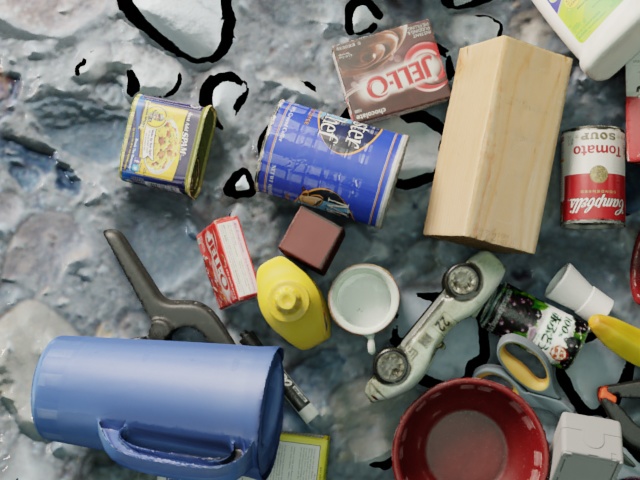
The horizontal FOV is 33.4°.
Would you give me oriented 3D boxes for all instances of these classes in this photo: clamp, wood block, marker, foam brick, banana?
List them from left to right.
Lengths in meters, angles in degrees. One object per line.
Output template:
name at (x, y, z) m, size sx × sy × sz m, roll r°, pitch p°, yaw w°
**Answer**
clamp at (-0.181, 0.107, 1.154) m, size 0.210 × 0.036 × 0.164 m, roll 30°, pitch 90°, yaw 2°
marker at (-0.046, 0.146, 1.153) m, size 0.020 × 0.020 × 0.121 m, roll -40°, pitch 85°, yaw -1°
foam brick at (-0.007, 0.001, 1.134) m, size 0.051 × 0.078 × 0.053 m, roll 28°, pitch 85°, yaw 6°
wood block at (0.185, -0.095, 1.113) m, size 0.090 × 0.091 × 0.206 m, roll 14°, pitch 85°, yaw -22°
clamp at (0.370, 0.205, 1.117) m, size 0.171 × 0.039 × 0.120 m, roll 16°, pitch 80°, yaw 9°
banana at (0.372, 0.118, 1.111) m, size 0.198 × 0.070 × 0.037 m, roll 14°, pitch 54°, yaw 6°

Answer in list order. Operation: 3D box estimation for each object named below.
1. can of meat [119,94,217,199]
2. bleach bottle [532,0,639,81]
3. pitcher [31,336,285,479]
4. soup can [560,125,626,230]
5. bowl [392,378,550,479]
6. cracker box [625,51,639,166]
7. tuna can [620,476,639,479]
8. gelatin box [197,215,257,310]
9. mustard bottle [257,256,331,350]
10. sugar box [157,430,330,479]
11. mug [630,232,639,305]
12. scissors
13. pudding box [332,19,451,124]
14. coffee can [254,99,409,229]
can of meat at (-0.166, -0.103, 1.161) m, size 0.084 × 0.057 × 0.102 m, roll 12°, pitch 85°, yaw 6°
bleach bottle at (0.248, -0.290, 1.129) m, size 0.103 × 0.068 × 0.251 m, roll -46°, pitch 63°, yaw 22°
pitcher at (-0.160, 0.165, 1.062) m, size 0.243 × 0.149 × 0.145 m, roll 5°, pitch 74°, yaw 8°
soup can at (0.289, -0.065, 1.128) m, size 0.068 × 0.068 × 0.102 m, roll 1°, pitch 85°, yaw 3°
bowl at (0.155, 0.224, 1.118) m, size 0.162 × 0.055 × 0.162 m, roll 0°, pitch 85°, yaw 3°
cracker box at (0.403, -0.189, 1.101) m, size 0.164 × 0.072 × 0.214 m, roll -4°, pitch 85°, yaw 33°
tuna can at (0.333, 0.292, 1.114) m, size 0.086 × 0.034 × 0.086 m, roll 0°, pitch 86°, yaw 3°
gelatin box at (-0.099, 0.025, 1.136) m, size 0.030 × 0.073 × 0.089 m, roll -16°, pitch 84°, yaw -24°
mustard bottle at (-0.027, 0.064, 1.072) m, size 0.058 × 0.191 × 0.096 m, roll -27°, pitch 85°, yaw 0°
sugar box at (-0.082, 0.244, 1.135) m, size 0.176 × 0.048 × 0.093 m, roll 7°, pitch 85°, yaw 7°
mug at (0.375, 0.039, 1.104) m, size 0.081 × 0.093 × 0.117 m, roll 8°, pitch 82°, yaw -2°
scissors at (0.240, 0.184, 1.131) m, size 0.096 × 0.016 × 0.201 m, roll -30°, pitch 105°, yaw 30°
pudding box at (0.078, -0.180, 1.163) m, size 0.113 × 0.039 × 0.090 m, roll -16°, pitch 85°, yaw 2°
coffee can at (0.013, -0.080, 1.126) m, size 0.140 × 0.103 × 0.103 m, roll 17°, pitch 86°, yaw 4°
